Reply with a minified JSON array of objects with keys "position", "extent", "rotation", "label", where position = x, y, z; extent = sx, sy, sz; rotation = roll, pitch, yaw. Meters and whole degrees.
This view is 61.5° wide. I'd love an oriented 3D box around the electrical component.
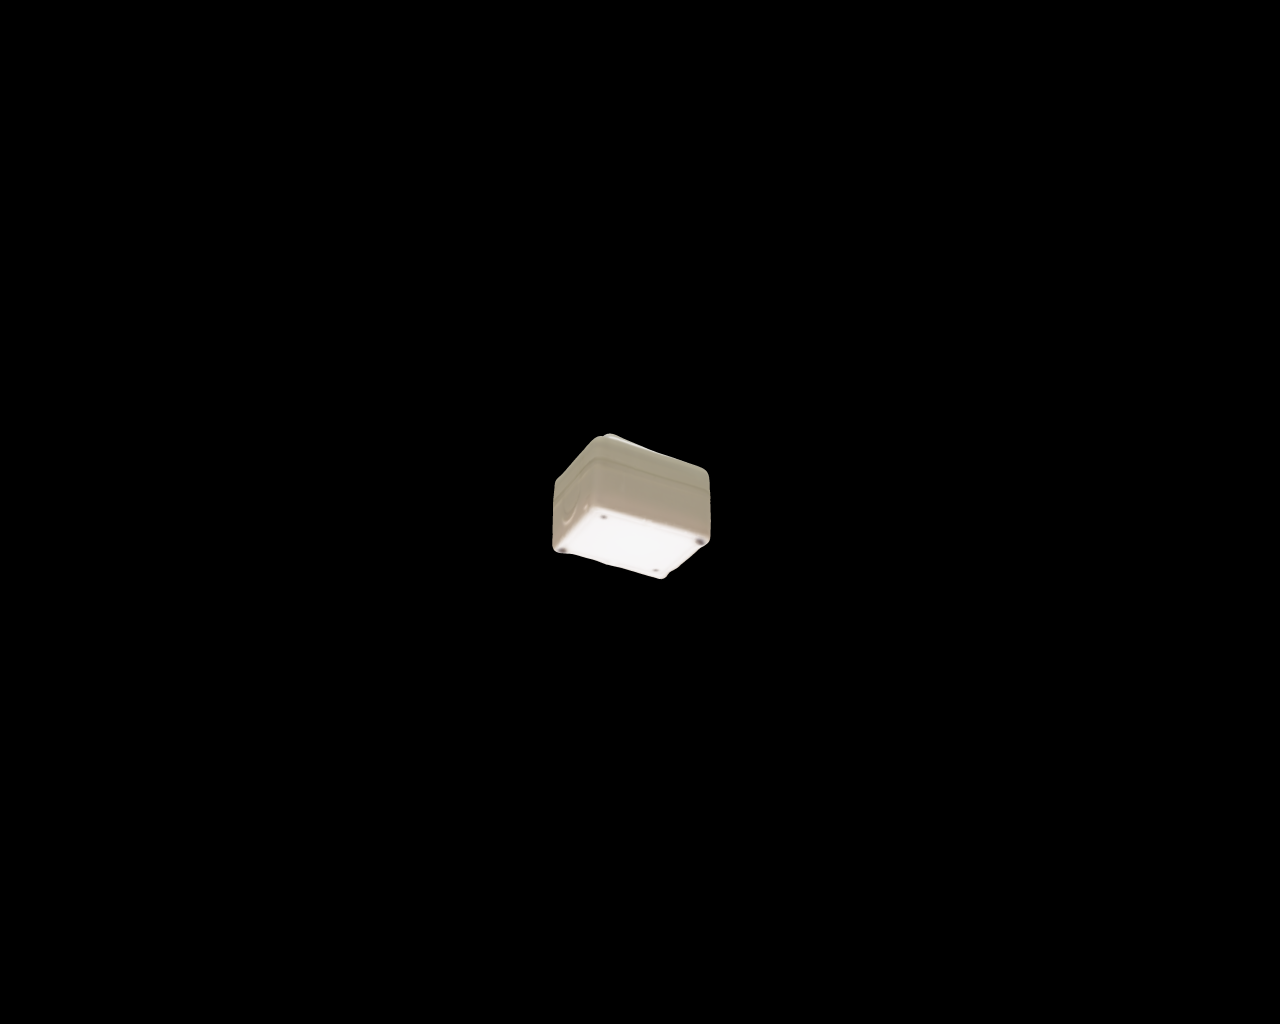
[{"position":[0.001,-0.003,0.650],"extent":[0.096,0.061,0.061],"rotation":[17,-36,-24],"label":"electrical component"}]
